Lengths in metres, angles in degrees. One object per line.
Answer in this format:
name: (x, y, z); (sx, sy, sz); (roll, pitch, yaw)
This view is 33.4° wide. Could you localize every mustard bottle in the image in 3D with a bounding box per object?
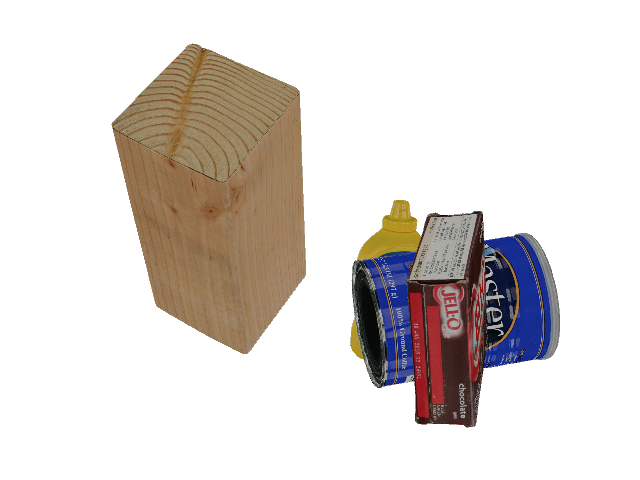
mustard bottle: (0.090, 0.046, 1.276); (0.096, 0.192, 0.058); (0, 14, -13)

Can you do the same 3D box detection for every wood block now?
wood block: (-0.071, -0.022, 0.753); (0.090, 0.090, 0.206); (26, -31, 19)

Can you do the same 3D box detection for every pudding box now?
pudding box: (0.076, 0.042, 0.626); (0.039, 0.090, 0.113); (0, 21, 11)

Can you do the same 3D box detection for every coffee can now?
coffee can: (0.104, 0.055, 0.845); (0.140, 0.103, 0.103); (-9, 1, -8)
